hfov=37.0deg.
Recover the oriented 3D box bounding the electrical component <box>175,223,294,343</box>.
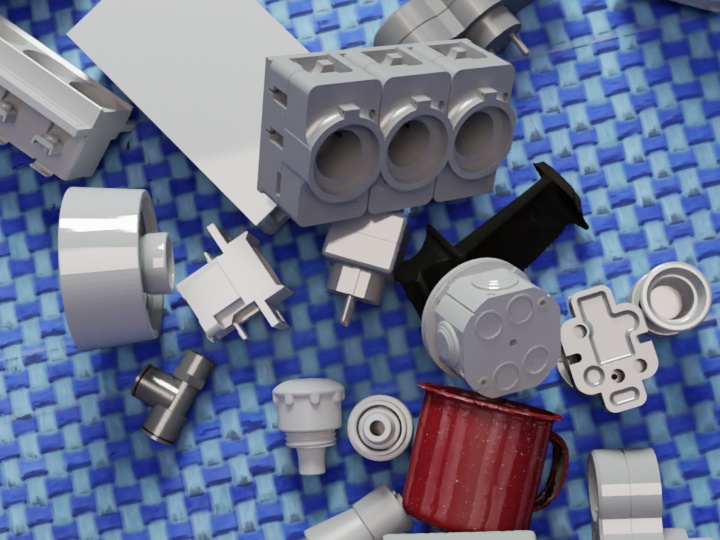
[{"bbox_3d":[-0.086,0.013,0.729,0.064,0.042,0.081,-34,80,1],"label":"electrical component"}]

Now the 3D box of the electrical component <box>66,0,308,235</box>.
[{"bbox_3d":[-0.093,-0.126,0.739,0.105,0.060,0.186,-45,81,-3],"label":"electrical component"}]

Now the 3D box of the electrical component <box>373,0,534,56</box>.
[{"bbox_3d":[0.085,-0.169,0.736,0.138,0.052,0.073,-37,80,-1],"label":"electrical component"}]

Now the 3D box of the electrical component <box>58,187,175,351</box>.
[{"bbox_3d":[-0.155,-0.003,0.705,0.060,0.108,0.108,-4,81,-2],"label":"electrical component"}]

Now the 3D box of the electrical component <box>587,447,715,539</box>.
[{"bbox_3d":[0.187,0.181,0.678,0.074,0.052,0.138,-3,82,4],"label":"electrical component"}]

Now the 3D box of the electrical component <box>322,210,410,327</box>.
[{"bbox_3d":[0.000,0.000,0.711,0.047,0.065,0.076,16,84,6],"label":"electrical component"}]

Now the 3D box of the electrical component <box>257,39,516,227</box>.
[{"bbox_3d":[0.019,-0.087,0.670,0.150,0.089,0.062,-12,35,-30],"label":"electrical component"}]

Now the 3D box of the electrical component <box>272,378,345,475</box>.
[{"bbox_3d":[-0.033,0.103,0.711,0.048,0.048,0.062,-3,88,4],"label":"electrical component"}]

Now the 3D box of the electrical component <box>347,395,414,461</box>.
[{"bbox_3d":[0.013,0.102,0.697,0.043,0.062,0.043,-1,82,4],"label":"electrical component"}]

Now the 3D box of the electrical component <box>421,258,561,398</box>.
[{"bbox_3d":[0.083,0.037,0.670,0.080,0.051,0.080,-8,111,-21],"label":"electrical component"}]

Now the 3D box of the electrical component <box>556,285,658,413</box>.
[{"bbox_3d":[0.157,0.052,0.696,0.058,0.057,0.078,-17,81,2],"label":"electrical component"}]

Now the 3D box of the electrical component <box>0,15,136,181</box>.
[{"bbox_3d":[-0.229,-0.119,0.746,0.121,0.079,0.063,35,108,8],"label":"electrical component"}]

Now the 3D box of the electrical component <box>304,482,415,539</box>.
[{"bbox_3d":[0.002,0.169,0.700,0.065,0.044,0.044,-35,81,-6],"label":"electrical component"}]

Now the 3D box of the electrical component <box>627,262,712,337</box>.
[{"bbox_3d":[0.200,0.020,0.698,0.045,0.055,0.045,-1,82,4],"label":"electrical component"}]

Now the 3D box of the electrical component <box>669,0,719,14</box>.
[{"bbox_3d":[0.219,-0.220,0.711,0.100,0.099,0.048,17,71,7],"label":"electrical component"}]
